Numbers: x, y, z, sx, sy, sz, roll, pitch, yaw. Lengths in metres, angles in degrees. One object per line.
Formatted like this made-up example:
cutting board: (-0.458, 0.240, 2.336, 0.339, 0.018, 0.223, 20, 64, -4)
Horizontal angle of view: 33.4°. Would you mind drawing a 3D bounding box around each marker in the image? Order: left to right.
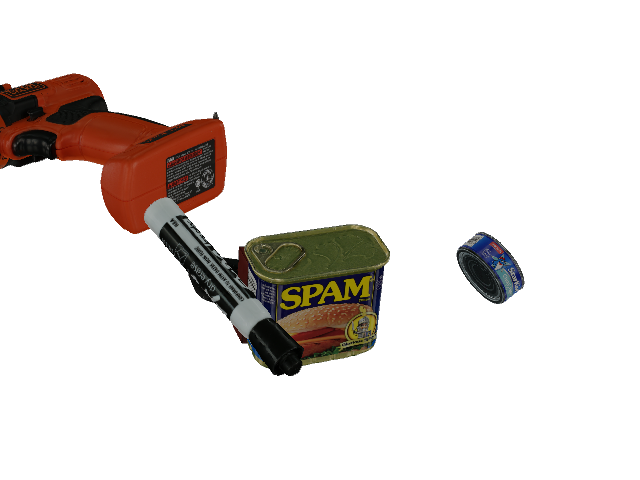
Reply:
marker: (-0.048, 0.023, 0.530, 0.020, 0.020, 0.121, 0, 39, -52)

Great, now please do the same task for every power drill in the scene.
power drill: (-0.172, -0.061, 0.714, 0.188, 0.057, 0.184, 19, 32, 30)

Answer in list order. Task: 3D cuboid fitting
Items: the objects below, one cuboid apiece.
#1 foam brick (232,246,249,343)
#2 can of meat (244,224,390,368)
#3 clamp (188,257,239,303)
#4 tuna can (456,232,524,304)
foam brick: (-0.049, 0.050, 0.976, 0.053, 0.078, 0.051, 2, 14, -15)
can of meat: (-0.004, 0.042, 0.783, 0.102, 0.084, 0.057, -8, 34, -18)
clamp: (-0.081, 0.060, 1.210, 0.210, 0.036, 0.164, 18, 23, 30)
tuna can: (0.203, 0.034, 1.285, 0.033, 0.086, 0.086, -36, 10, -15)
